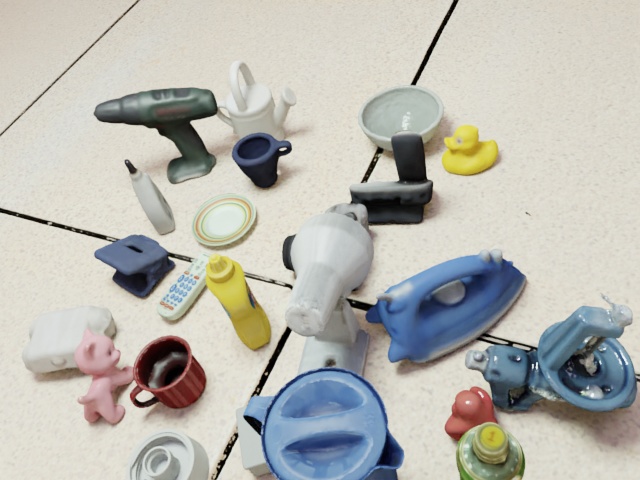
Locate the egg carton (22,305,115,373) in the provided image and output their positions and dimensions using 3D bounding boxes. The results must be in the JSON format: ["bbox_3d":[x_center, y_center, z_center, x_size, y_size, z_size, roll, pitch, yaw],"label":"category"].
[{"bbox_3d":[-0.425,0.171,0.971,0.150,0.069,0.107,-11,50,6],"label":"egg carton"}]

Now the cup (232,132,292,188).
[{"bbox_3d":[-0.105,-0.154,1.134,0.117,0.095,0.091,-11,50,6],"label":"cup"}]

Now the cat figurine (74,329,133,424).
[{"bbox_3d":[-0.347,0.205,0.891,0.067,0.118,0.128,-6,50,10],"label":"cat figurine"}]

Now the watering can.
[{"bbox_3d":[-0.136,-0.281,1.180,0.173,0.194,0.100,-17,49,1],"label":"watering can"}]

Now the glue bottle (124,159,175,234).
[{"bbox_3d":[-0.328,-0.090,1.089,0.037,0.173,0.078,-21,50,-2],"label":"glue bottle"}]

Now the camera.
[{"bbox_3d":[0.009,0.003,0.973,0.136,0.101,0.143,0,52,15],"label":"camera"}]

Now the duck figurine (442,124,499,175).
[{"bbox_3d":[0.276,-0.175,1.058,0.104,0.086,0.077,-9,50,8],"label":"duck figurine"}]

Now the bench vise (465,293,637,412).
[{"bbox_3d":[0.291,0.152,0.700,0.207,0.220,0.121,-14,50,3],"label":"bench vise"}]

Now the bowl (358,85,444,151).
[{"bbox_3d":[0.163,-0.229,1.138,0.167,0.075,0.167,-7,50,9],"label":"bowl"}]

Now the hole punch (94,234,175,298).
[{"bbox_3d":[-0.338,0.032,1.046,0.108,0.091,0.101,22,60,29],"label":"hole punch"}]

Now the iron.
[{"bbox_3d":[0.194,0.072,0.842,0.258,0.142,0.118,-25,50,-6],"label":"iron"}]

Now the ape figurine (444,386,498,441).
[{"bbox_3d":[0.196,0.226,0.749,0.078,0.092,0.076,-28,50,-9],"label":"ape figurine"}]

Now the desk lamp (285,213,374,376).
[{"bbox_3d":[0.012,0.098,0.821,0.117,0.214,0.203,2,52,16],"label":"desk lamp"}]

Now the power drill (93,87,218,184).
[{"bbox_3d":[-0.307,-0.217,1.163,0.229,0.209,0.075,-17,49,1],"label":"power drill"}]

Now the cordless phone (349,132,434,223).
[{"bbox_3d":[0.119,-0.118,0.987,0.147,0.185,0.094,-4,51,11],"label":"cordless phone"}]
